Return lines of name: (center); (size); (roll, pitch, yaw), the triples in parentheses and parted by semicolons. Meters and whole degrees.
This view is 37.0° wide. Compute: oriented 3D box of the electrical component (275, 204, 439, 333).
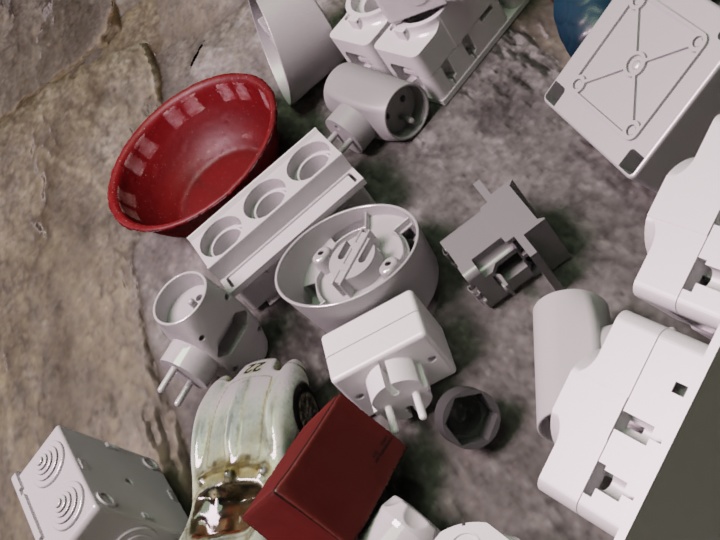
electrical component: (0.000, 0.000, 0.708); (0.099, 0.064, 0.099); (-19, 46, 21)

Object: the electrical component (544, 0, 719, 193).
electrical component: (0.184, -0.115, 0.654); (0.108, 0.056, 0.108); (-55, 39, 20)

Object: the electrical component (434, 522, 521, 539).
electrical component: (0.062, 0.169, 0.533); (0.080, 0.051, 0.080); (-19, 47, 21)

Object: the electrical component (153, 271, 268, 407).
electrical component: (-0.110, 0.054, 0.731); (0.043, 0.077, 0.079); (11, 63, 40)

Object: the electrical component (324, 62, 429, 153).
electrical component: (0.000, -0.116, 0.821); (0.079, 0.043, 0.077); (-50, 43, -10)

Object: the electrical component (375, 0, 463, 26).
electrical component: (0.039, -0.241, 0.793); (0.062, 0.061, 0.096); (-14, 49, 26)

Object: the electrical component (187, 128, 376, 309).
electrical component: (-0.054, -0.034, 0.775); (0.121, 0.063, 0.078); (-41, 43, -1)

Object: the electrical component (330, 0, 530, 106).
electrical component: (0.073, -0.228, 0.851); (0.105, 0.060, 0.186); (26, 73, 45)

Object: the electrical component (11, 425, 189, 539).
electrical component: (-0.157, 0.149, 0.671); (0.048, 0.100, 0.100); (-52, 42, 6)

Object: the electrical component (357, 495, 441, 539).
electrical component: (0.015, 0.157, 0.582); (0.062, 0.043, 0.043); (-49, 43, -9)

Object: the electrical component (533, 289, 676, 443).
electrical component: (0.134, 0.050, 0.587); (0.079, 0.044, 0.077); (-15, 48, 24)

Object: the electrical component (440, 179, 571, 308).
electrical component: (0.088, -0.014, 0.675); (0.064, 0.042, 0.081); (-37, 42, 7)

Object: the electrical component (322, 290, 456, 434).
electrical component: (0.021, 0.065, 0.652); (0.066, 0.047, 0.076); (-29, 44, 12)

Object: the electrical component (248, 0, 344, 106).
electrical component: (-0.059, -0.195, 0.892); (0.064, 0.099, 0.099); (-36, 42, -4)

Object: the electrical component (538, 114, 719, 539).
electrical component: (0.165, 0.035, 0.494); (0.060, 0.105, 0.186); (27, 92, 48)
